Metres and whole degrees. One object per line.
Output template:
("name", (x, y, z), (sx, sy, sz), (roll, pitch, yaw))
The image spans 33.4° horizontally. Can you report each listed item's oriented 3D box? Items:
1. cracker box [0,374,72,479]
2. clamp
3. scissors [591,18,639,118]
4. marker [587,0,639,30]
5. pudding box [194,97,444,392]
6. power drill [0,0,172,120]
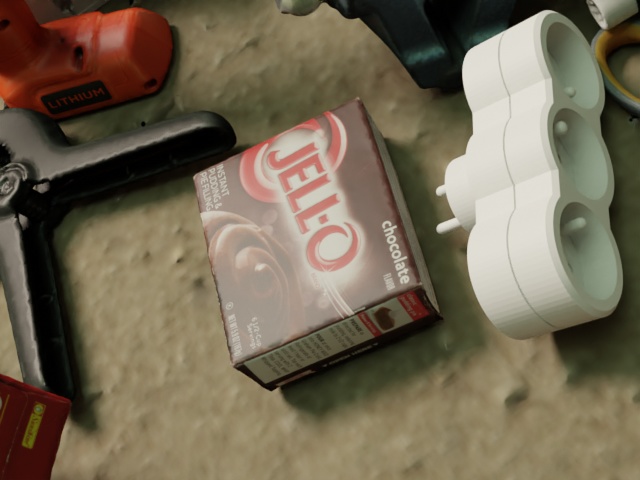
("cracker box", (-0.213, 0.142, 0.456), (0.214, 0.072, 0.164), (-14, 56, 43))
("clamp", (-0.158, -0.011, 0.569), (0.210, 0.036, 0.164), (16, 72, 34))
("scissors", (0.202, -0.055, 0.425), (0.202, 0.016, 0.096), (34, 82, 36))
("marker", (0.173, -0.130, 0.461), (0.121, 0.020, 0.020), (-30, 55, 6))
("pudding box", (-0.003, 0.001, 0.484), (0.090, 0.039, 0.113), (-25, 55, 13))
("power drill", (-0.155, -0.140, 0.545), (0.185, 0.187, 0.057), (-9, 59, 24))
